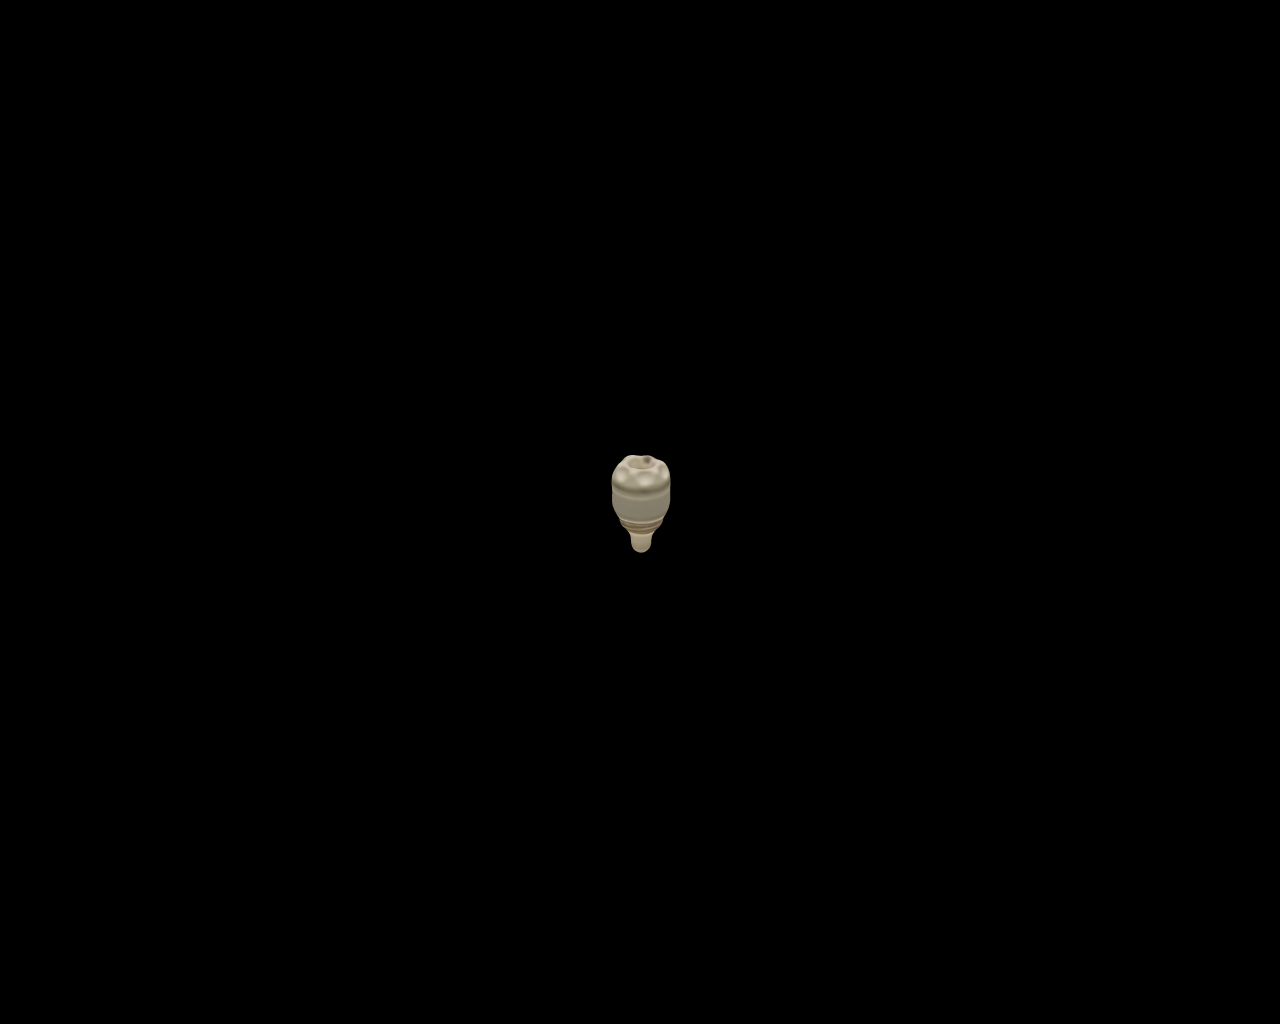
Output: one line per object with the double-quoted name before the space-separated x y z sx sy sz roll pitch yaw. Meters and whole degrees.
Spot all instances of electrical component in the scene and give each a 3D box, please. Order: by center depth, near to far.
"electrical component" 0.001 -0.003 0.650 0.035 0.061 0.035 0 28 0
